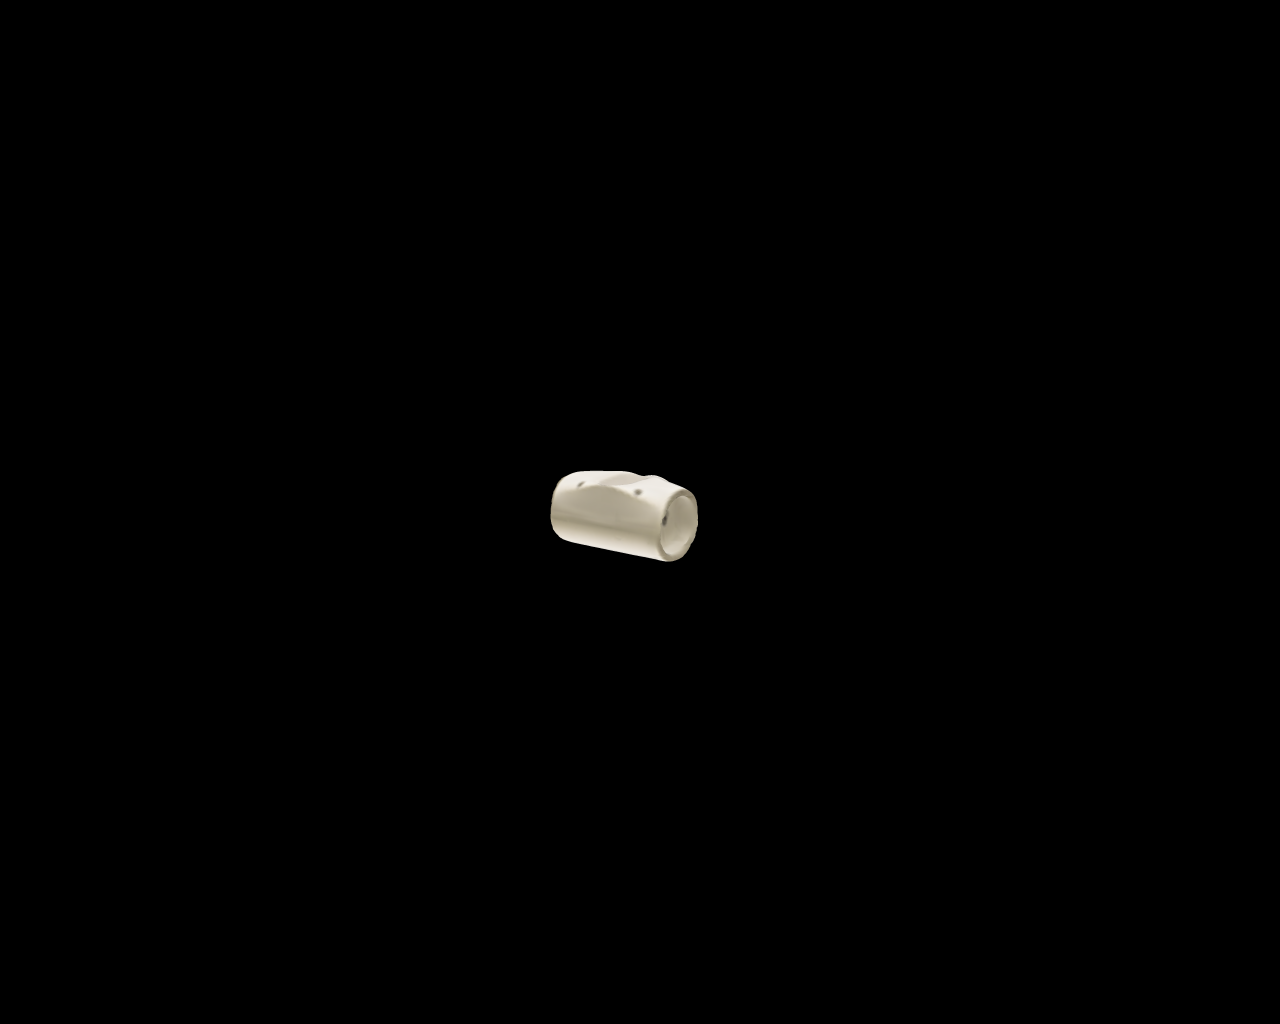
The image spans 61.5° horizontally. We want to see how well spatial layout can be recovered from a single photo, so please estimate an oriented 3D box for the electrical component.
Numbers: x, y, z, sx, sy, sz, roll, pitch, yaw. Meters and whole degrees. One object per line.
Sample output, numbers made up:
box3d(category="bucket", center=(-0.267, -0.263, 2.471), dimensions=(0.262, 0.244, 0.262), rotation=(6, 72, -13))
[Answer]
box3d(category="electrical component", center=(0.001, -0.003, 0.650), dimensions=(0.077, 0.043, 0.079), rotation=(10, 18, 33))
